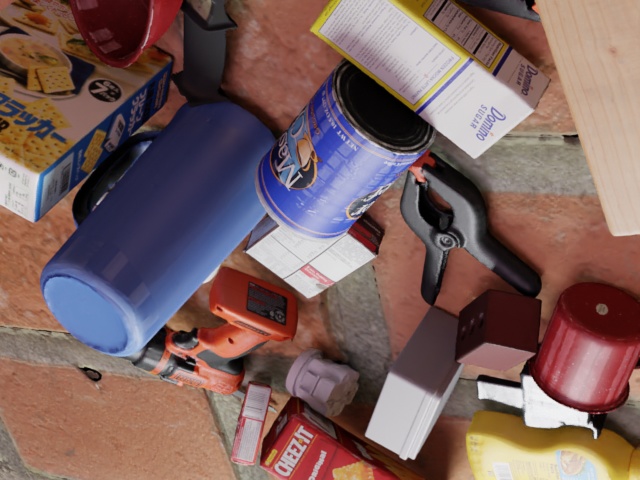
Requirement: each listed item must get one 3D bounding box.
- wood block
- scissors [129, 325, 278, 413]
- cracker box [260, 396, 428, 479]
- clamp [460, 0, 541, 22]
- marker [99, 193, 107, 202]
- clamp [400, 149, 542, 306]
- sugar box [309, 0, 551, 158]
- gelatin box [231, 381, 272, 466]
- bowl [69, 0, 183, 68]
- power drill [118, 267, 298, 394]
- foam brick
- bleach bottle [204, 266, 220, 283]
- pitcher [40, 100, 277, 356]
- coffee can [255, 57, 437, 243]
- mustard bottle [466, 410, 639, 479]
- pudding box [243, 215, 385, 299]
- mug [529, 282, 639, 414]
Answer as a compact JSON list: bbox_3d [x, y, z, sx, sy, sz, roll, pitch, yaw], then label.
[{"bbox_3d":[0.235,-0.115,0.775,0.090,0.090,0.206,-7,121,34],"label":"wood block"},{"bbox_3d":[-0.144,0.146,1.259,0.202,0.016,0.096,12,130,22],"label":"scissors"},{"bbox_3d":[0.044,0.254,1.134,0.213,0.072,0.164,33,177,-1],"label":"cracker box"},{"bbox_3d":[0.101,-0.243,0.785,0.210,0.036,0.165,35,144,0],"label":"clamp"},{"bbox_3d":[-0.211,-0.041,1.146,0.121,0.020,0.020,8,128,26],"label":"marker"},{"bbox_3d":[0.130,-0.005,0.962,0.120,0.039,0.171,-3,130,24],"label":"clamp"},{"bbox_3d":[0.087,-0.149,0.851,0.176,0.048,0.093,36,149,-8],"label":"sugar box"},{"bbox_3d":[-0.078,0.205,1.197,0.030,0.089,0.073,14,174,-2],"label":"gelatin box"},{"bbox_3d":[-0.162,-0.231,0.914,0.162,0.055,0.162,24,122,47],"label":"bowl"},{"bbox_3d":[-0.127,0.097,1.142,0.184,0.057,0.188,22,142,-29],"label":"power drill"},{"bbox_3d":[0.162,0.084,0.978,0.051,0.053,0.078,13,157,-9],"label":"foam brick"},{"bbox_3d":[-0.189,0.030,1.162,0.102,0.068,0.251,46,132,-12],"label":"bleach bottle"},{"bbox_3d":[-0.150,-0.015,0.976,0.145,0.242,0.149,48,141,-13],"label":"pitcher"},{"bbox_3d":[0.020,-0.077,0.923,0.103,0.102,0.141,40,135,-4],"label":"coffee can"},{"bbox_3d":[0.246,0.219,1.057,0.192,0.058,0.096,3,132,29],"label":"mustard bottle"},{"bbox_3d":[-0.007,0.001,1.037,0.090,0.039,0.114,38,134,-18],"label":"pudding box"},{"bbox_3d":[0.251,0.092,0.942,0.117,0.093,0.081,3,127,-10],"label":"mug"}]
